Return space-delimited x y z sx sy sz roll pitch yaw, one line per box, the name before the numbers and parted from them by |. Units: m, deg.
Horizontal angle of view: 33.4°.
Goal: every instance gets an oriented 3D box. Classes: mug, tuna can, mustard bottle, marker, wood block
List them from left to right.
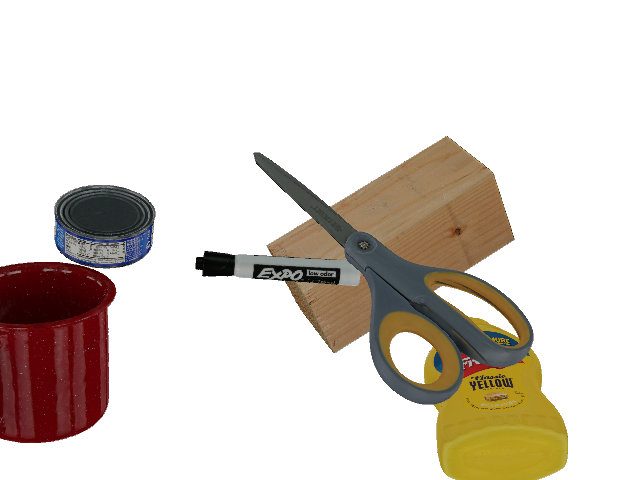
mug | -0.174 0.071 0.632 0.093 0.081 0.117 12 24 22
tuna can | -0.187 -0.012 0.924 0.086 0.034 0.086 7 32 -5
marker | -0.031 0.020 0.785 0.121 0.020 0.020 4 -1 -7
wood block | 0.067 0.003 1.014 0.206 0.091 0.090 -31 37 -7
mustard bottle | 0.134 0.118 0.870 0.096 0.058 0.191 -6 26 2

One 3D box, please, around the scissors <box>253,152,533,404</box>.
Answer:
scissors | 0.019 0.021 0.591 0.202 0.016 0.096 29 52 18
